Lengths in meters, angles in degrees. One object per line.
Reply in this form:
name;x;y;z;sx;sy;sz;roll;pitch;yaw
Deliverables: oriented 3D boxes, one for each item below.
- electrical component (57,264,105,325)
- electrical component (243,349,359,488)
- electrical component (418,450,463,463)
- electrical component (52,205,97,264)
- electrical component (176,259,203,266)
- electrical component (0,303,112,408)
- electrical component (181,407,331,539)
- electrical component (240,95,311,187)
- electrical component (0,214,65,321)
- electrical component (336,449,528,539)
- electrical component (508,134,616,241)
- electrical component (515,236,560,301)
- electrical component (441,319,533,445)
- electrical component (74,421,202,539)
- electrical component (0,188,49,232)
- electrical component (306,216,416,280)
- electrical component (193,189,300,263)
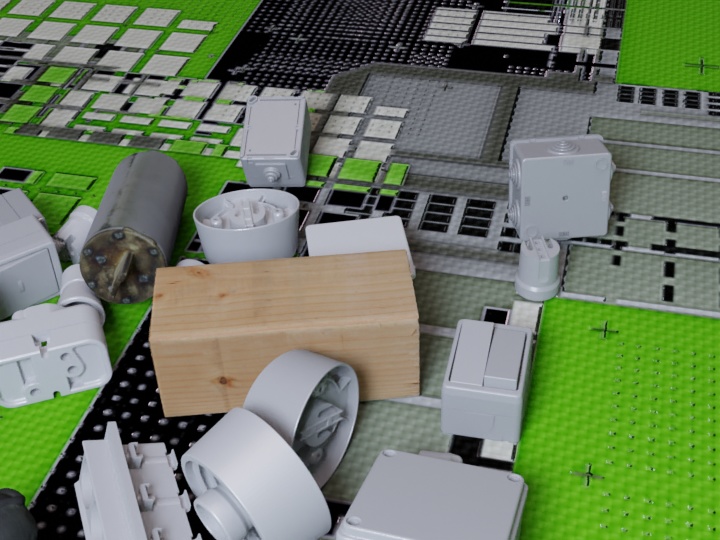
electrical component;-0.249;0.024;0.956;0.044;0.044;0.065;-8;35;-7
electrical component;-0.039;0.110;0.793;0.064;0.099;0.099;23;45;37
electrical component;0.044;0.149;0.789;0.061;0.035;0.035;5;40;13
electrical component;-0.268;-0.033;1.028;0.040;0.040;0.046;16;48;21
electrical component;-0.157;0.025;0.949;0.040;0.040;0.078;9;41;14
electrical component;-0.259;0.067;0.891;0.095;0.053;0.059;-13;40;-13
electrical component;-0.078;0.155;0.734;0.060;0.108;0.108;-36;49;-26
electrical component;-0.086;-0.125;1.109;0.062;0.061;0.096;0;60;6
electrical component;-0.309;-0.002;0.973;0.096;0.061;0.061;-24;44;-24
electrical component;0.049;0.176;0.716;0.109;0.056;0.108;9;21;14
electrical component;0.188;-0.076;1.009;0.100;0.099;0.048;-4;27;-2
electrical component;0.159;-0.002;0.958;0.040;0.046;0.040;-2;39;1
electrical component;0.102;0.080;0.849;0.062;0.061;0.096;7;40;12
electrical component;-0.153;0.174;0.740;0.063;0.078;0.121;1;35;-26
electrical component;-0.343;-0.032;1.024;0.077;0.047;0.066;-25;44;-25
electrical component;0.000;0.000;0.963;0.100;0.048;0.099;-6;39;-4
electrical component;-0.105;-0.042;1.009;0.099;0.064;0.099;-2;39;1
